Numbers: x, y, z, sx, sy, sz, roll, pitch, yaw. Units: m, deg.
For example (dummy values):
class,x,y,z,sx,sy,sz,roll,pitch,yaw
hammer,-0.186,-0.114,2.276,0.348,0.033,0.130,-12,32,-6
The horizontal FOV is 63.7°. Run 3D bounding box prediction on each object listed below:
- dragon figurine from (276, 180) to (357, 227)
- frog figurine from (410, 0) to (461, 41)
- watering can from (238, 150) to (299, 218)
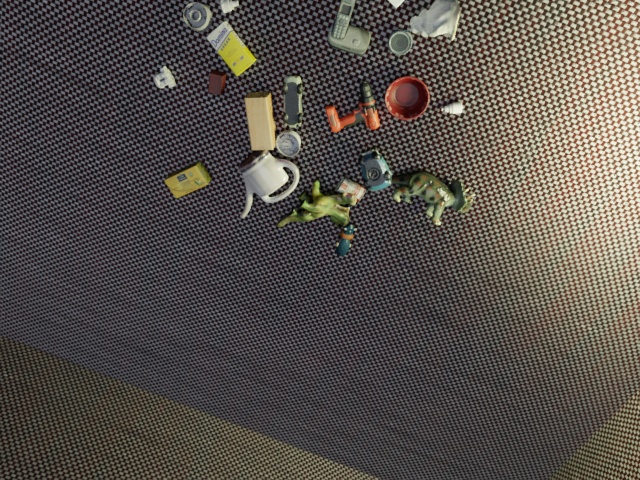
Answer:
class,x,y,z,sx,sy,sz,roll,pitch,yaw
dragon figurine,0.007,-0.108,2.144,0.241,0.125,0.403,28,143,-18
frog figurine,0.386,-0.747,1.729,0.160,0.122,0.138,14,88,11
watering can,-0.252,-0.236,2.114,0.344,0.106,0.222,-30,109,22
